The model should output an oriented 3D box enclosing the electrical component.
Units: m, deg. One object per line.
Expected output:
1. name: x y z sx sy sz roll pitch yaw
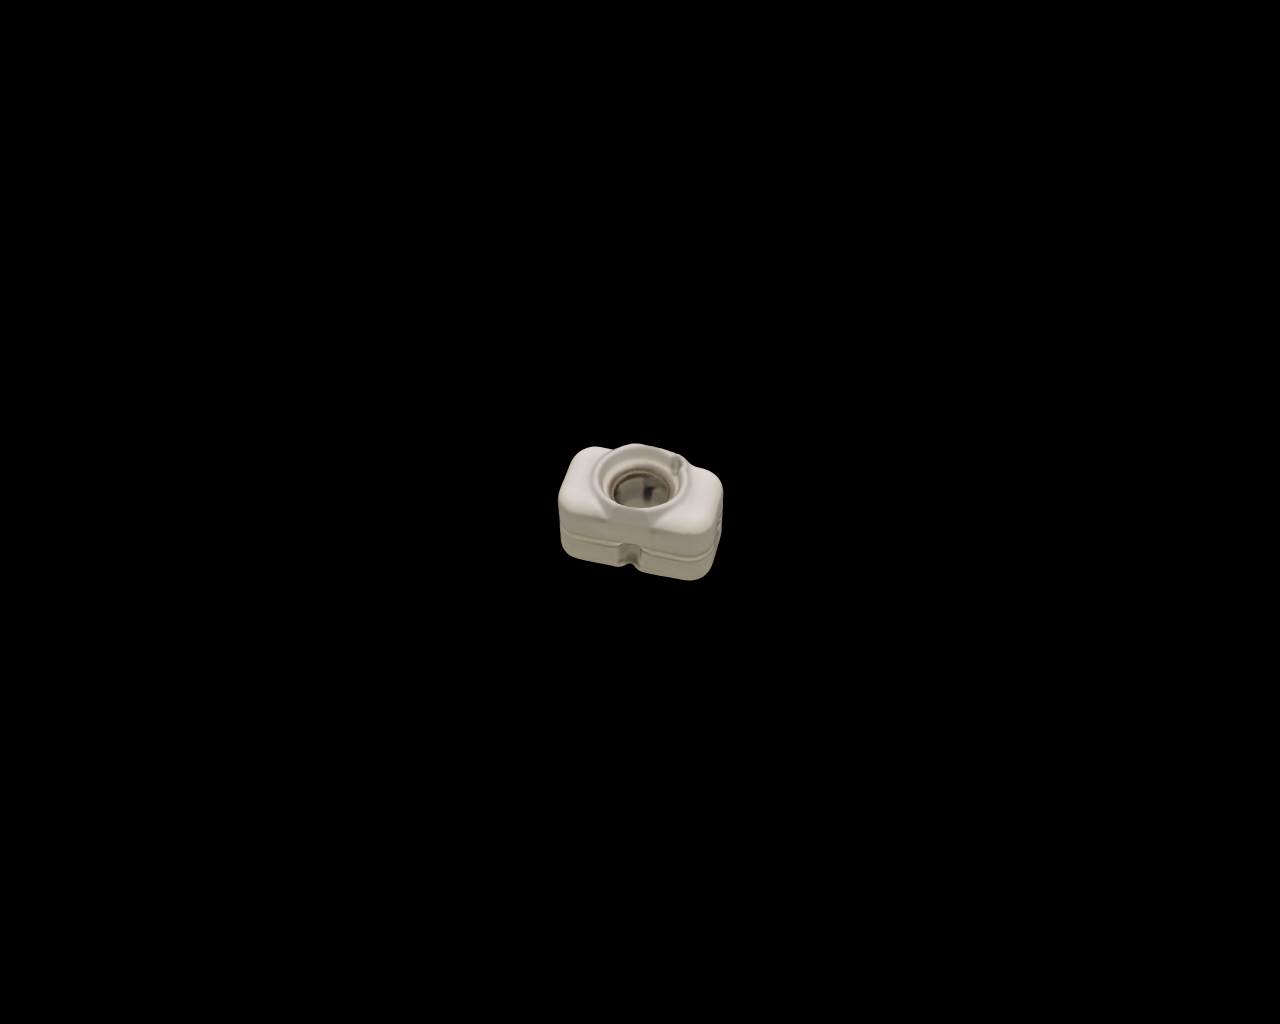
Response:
1. electrical component: 0.001 -0.003 0.650 0.095 0.054 0.059 12 -39 10
